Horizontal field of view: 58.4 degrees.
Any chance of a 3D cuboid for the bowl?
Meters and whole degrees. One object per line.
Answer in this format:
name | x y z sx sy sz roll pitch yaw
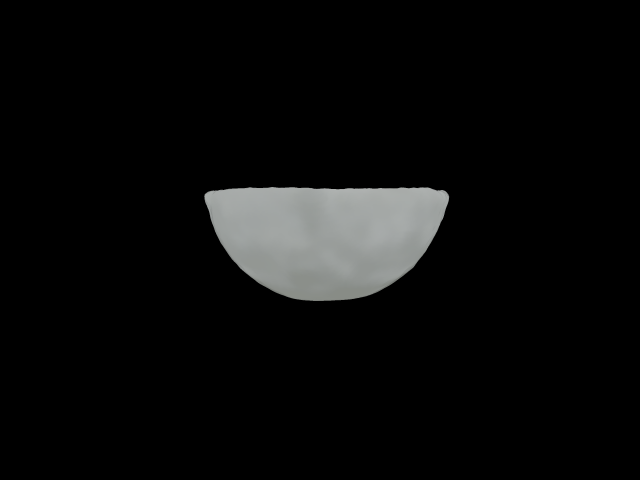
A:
bowl | 0.004 0.001 0.400 0.167 0.075 0.167 0 4 0
